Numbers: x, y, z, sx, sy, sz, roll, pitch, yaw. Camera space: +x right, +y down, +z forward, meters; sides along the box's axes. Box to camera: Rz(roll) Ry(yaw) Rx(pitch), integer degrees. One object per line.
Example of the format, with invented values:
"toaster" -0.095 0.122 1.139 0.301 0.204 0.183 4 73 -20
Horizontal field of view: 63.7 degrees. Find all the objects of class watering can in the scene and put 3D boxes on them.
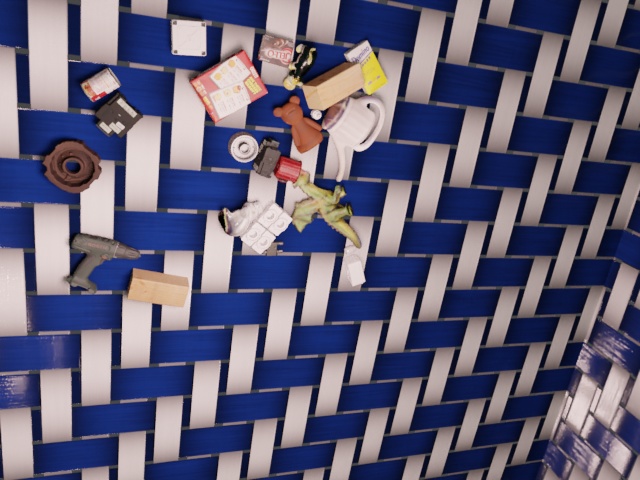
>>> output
"watering can" 0.100 -0.402 1.940 0.222 0.106 0.345 29 102 -26

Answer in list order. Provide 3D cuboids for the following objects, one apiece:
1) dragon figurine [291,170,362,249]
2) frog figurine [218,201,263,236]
"dragon figurine" 0.006 -0.103 2.045 0.242 0.124 0.403 -16 114 7
"frog figurine" -0.287 -0.079 1.929 0.160 0.125 0.134 -10 148 -25
